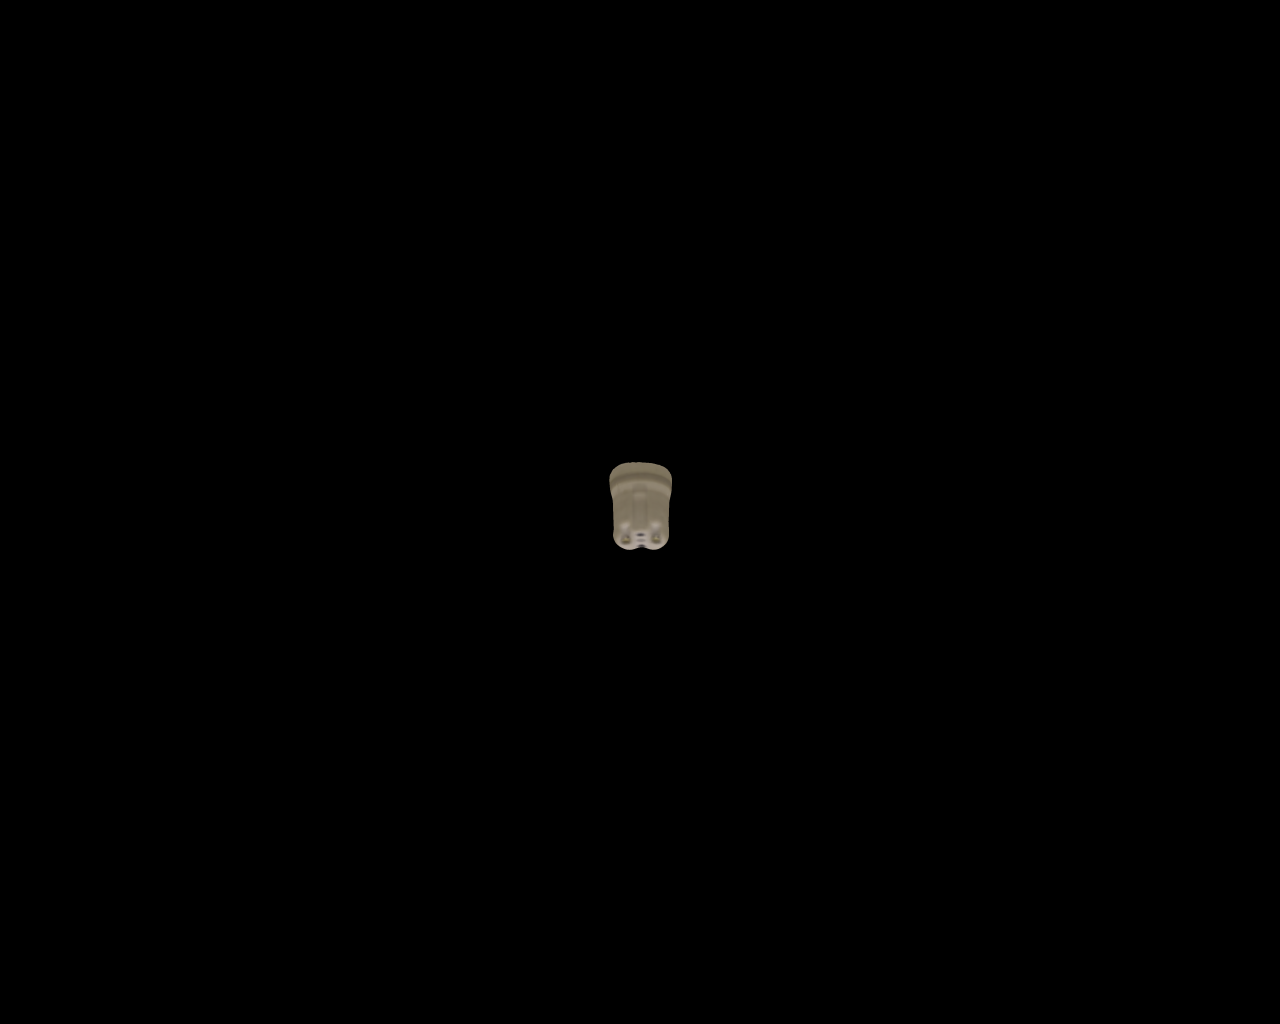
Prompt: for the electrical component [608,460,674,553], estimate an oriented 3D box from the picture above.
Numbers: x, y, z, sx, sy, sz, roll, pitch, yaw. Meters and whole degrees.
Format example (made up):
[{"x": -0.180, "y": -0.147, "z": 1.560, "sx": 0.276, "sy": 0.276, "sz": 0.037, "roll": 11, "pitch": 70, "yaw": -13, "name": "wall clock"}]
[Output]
[{"x": 0.001, "y": -0.003, "z": 0.650, "sx": 0.040, "sy": 0.046, "sz": 0.040, "roll": 0, "pitch": -24, "yaw": 0, "name": "electrical component"}]
